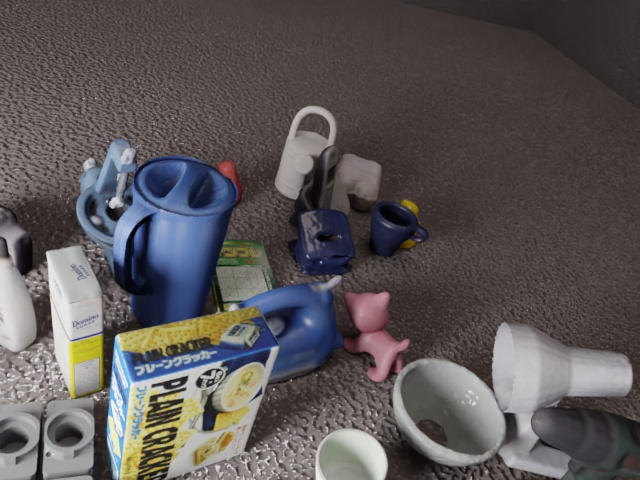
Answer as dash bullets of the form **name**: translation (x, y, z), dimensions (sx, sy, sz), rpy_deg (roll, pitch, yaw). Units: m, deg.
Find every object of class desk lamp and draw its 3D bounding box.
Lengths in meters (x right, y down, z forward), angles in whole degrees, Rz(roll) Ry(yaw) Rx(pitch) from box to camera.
- **desk lamp**: translation (0.319, 0.222, 0.806), dimensions (0.203, 0.213, 0.118), rpy_deg (16, 36, -5)

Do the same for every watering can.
- **watering can**: translation (-0.022, -0.181, 1.181), dimensions (0.101, 0.194, 0.172), rpy_deg (3, 39, -21)

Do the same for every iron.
- **iron**: translation (-0.080, 0.121, 0.811), dimensions (0.259, 0.141, 0.118), rpy_deg (-10, 45, -34)

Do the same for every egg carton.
- **egg carton**: translation (0.080, -0.132, 1.271), dimensions (0.107, 0.069, 0.150), rpy_deg (18, 36, -2)

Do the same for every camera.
- **camera**: translation (-0.501, 0.007, 0.798), dimensions (0.143, 0.101, 0.137), rpy_deg (25, 37, 7)

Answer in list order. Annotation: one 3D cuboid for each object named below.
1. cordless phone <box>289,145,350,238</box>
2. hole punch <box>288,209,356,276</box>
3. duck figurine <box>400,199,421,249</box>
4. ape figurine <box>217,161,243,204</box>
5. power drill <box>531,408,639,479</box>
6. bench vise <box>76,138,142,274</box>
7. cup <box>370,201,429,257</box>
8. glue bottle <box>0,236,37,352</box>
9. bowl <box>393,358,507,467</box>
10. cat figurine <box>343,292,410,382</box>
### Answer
- **cordless phone**: translation (0.020, -0.109, 1.116), dimensions (0.094, 0.185, 0.148), rpy_deg (27, 37, 10)
- **hole punch**: translation (0.010, 0.004, 1.046), dimensions (0.109, 0.091, 0.101), rpy_deg (-2, 42, -27)
- **duck figurine**: translation (0.171, -0.045, 1.188), dimensions (0.078, 0.086, 0.104), rpy_deg (-7, 44, -32)
- **ape figurine**: translation (-0.183, -0.114, 1.106), dimensions (0.076, 0.092, 0.078), rpy_deg (20, 36, 1)
- **power drill**: translation (0.328, 0.292, 0.725), dimensions (0.230, 0.208, 0.075), rpy_deg (9, 38, -14)
- **bench vise**: translation (-0.331, -0.076, 0.882), dimensions (0.207, 0.220, 0.122), rpy_deg (36, 39, 21)
- **cup**: translation (0.147, -0.009, 1.122), dimensions (0.117, 0.095, 0.092), rpy_deg (28, 37, 11)
- **glue bottle**: translation (-0.395, 0.062, 0.715), dimensions (0.078, 0.173, 0.037), rpy_deg (27, 37, 10)
- **bowl**: translation (0.172, 0.255, 0.814), dimensions (0.167, 0.075, 0.167), rpy_deg (13, 37, -9)
- **cat figurine**: translation (0.088, 0.136, 0.890), dimensions (0.067, 0.118, 0.127), rpy_deg (-19, 51, -41)
